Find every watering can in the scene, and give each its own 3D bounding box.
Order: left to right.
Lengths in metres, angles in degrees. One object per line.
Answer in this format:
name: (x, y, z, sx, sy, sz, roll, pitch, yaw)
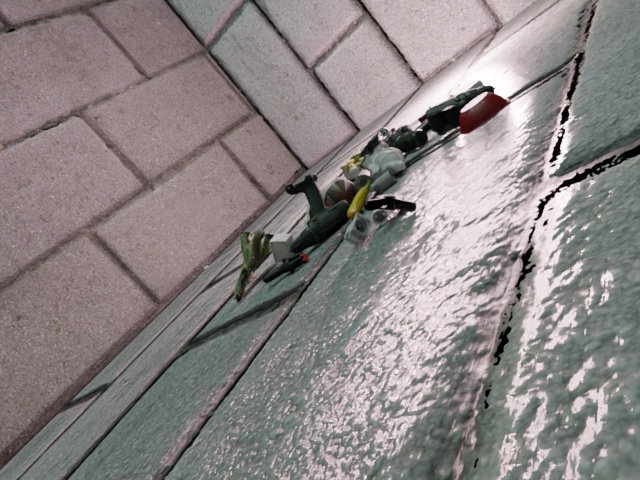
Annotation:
watering can: (0.005, -0.089, 1.761, 0.222, 0.103, 0.354, -21, 34, 58)

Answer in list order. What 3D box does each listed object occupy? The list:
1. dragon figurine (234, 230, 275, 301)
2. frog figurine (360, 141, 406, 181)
dragon figurine: (-0.239, 0.091, 1.755, 0.408, 0.122, 0.244, 147, 137, -81)
frog figurine: (0.227, -0.244, 1.676, 0.139, 0.120, 0.161, -33, 38, -27)
